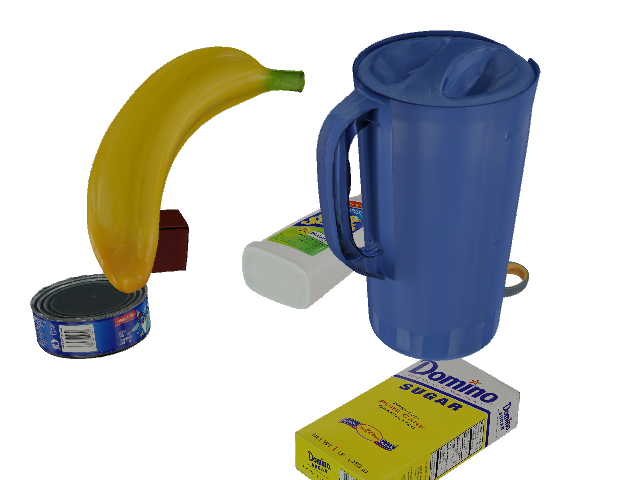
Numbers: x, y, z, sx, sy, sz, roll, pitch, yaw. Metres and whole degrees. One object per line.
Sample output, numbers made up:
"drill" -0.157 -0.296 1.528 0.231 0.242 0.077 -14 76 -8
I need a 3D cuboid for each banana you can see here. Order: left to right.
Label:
"banana" -0.076 -0.052 0.551 0.070 0.037 0.197 18 45 15

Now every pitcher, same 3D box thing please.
"pitcher" 0.082 -0.026 0.820 0.149 0.243 0.145 5 33 10

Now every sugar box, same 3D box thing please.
"sugar box" 0.074 0.155 0.882 0.175 0.048 0.093 -27 39 -35

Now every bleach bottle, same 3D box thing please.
"bleach bottle" 0.021 -0.008 1.296 0.103 0.068 0.250 21 37 29

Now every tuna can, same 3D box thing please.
"tuna can" -0.170 0.056 0.794 0.086 0.034 0.086 -3 20 1

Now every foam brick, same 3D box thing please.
"foam brick" -0.182 0.001 1.125 0.078 0.051 0.053 -4 23 -17

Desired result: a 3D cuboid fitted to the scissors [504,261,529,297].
"scissors" 0.130 0.040 1.119 0.201 0.016 0.096 -8 40 -30
